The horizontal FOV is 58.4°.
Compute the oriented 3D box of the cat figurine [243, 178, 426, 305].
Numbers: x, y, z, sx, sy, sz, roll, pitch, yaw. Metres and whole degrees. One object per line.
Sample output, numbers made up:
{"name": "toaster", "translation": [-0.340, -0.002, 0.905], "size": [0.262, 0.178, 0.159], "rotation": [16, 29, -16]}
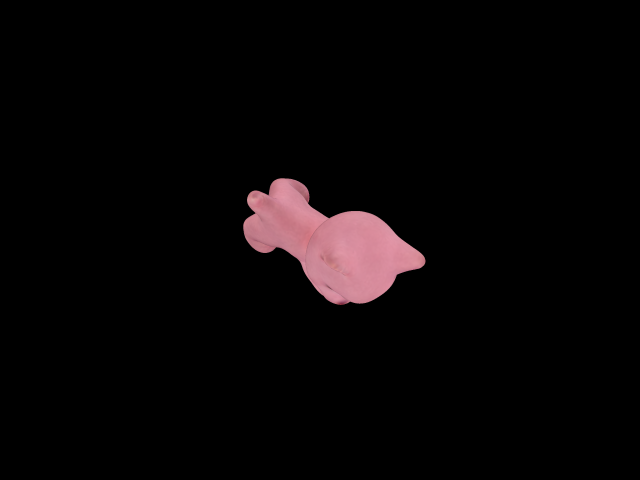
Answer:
{"name": "cat figurine", "translation": [0.004, 0.001, 0.400], "size": [0.128, 0.117, 0.067], "rotation": [32, 86, 3]}
